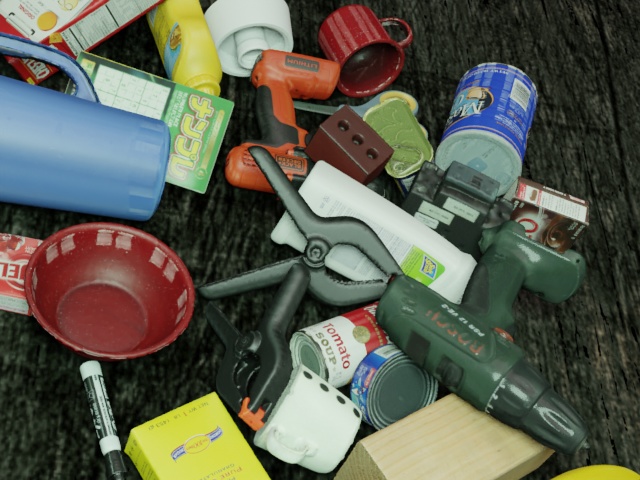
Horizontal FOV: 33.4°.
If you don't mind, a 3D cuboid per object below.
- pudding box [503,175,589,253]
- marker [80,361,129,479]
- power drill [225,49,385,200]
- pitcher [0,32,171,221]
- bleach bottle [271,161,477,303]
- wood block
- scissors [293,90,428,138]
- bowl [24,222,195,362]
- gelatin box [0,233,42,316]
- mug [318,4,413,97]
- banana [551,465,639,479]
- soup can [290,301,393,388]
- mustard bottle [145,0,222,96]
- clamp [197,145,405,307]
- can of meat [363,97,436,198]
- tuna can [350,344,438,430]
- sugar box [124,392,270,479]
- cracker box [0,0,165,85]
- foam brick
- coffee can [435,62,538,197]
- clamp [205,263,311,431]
[{"bbox_3d":[0.241,-0.014,1.210,0.090,0.114,0.039,19,51,-4],"label":"pudding box"},{"bbox_3d":[-0.196,0.166,0.970,0.020,0.020,0.121,-7,56,-25],"label":"marker"},{"bbox_3d":[-0.014,-0.126,1.235,0.184,0.057,0.187,10,56,-15],"label":"power drill"},{"bbox_3d":[-0.277,-0.103,1.079,0.242,0.149,0.145,11,37,-16],"label":"pitcher"},{"bbox_3d":[0.078,0.021,1.145,0.251,0.103,0.068,33,26,-2],"label":"bleach bottle"},{"bbox_3d":[0.127,0.204,1.009,0.205,0.091,0.090,-21,62,-32],"label":"wood block"},{"bbox_3d":[0.041,-0.168,1.324,0.201,0.016,0.096,20,51,-5],"label":"scissors"},{"bbox_3d":[-0.204,0.060,1.024,0.162,0.055,0.162,12,47,-13],"label":"bowl"},{"bbox_3d":[-0.312,0.028,1.030,0.089,0.030,0.073,13,50,-9],"label":"gelatin box"},{"bbox_3d":[0.058,-0.245,1.338,0.117,0.093,0.081,-25,56,-2],"label":"mug"},{"bbox_3d":[0.255,0.259,1.047,0.197,0.037,0.070,-6,53,-24],"label":"banana"},{"bbox_3d":[0.029,0.107,1.066,0.102,0.069,0.068,-17,61,-29],"label":"soup can"},{"bbox_3d":[-0.156,-0.224,1.244,0.058,0.096,0.192,-5,55,-25],"label":"mustard bottle"},{"bbox_3d":[-0.007,0.001,1.090,0.210,0.036,0.164,13,94,-3],"label":"clamp"},{"bbox_3d":[0.098,-0.101,1.238,0.057,0.084,0.102,-28,61,5],"label":"can of meat"},{"bbox_3d":[0.072,0.145,1.040,0.086,0.086,0.034,-16,21,-30],"label":"tuna can"},{"bbox_3d":[-0.089,0.229,0.941,0.093,0.048,0.176,-22,62,-33],"label":"sugar box"},{"bbox_3d":[-0.287,-0.297,1.216,0.213,0.072,0.164,-35,66,-4],"label":"cracker box"},{"bbox_3d":[0.032,-0.097,1.170,0.078,0.051,0.052,44,53,5],"label":"foam brick"},{"bbox_3d":[0.204,-0.134,1.299,0.103,0.103,0.140,23,49,-1],"label":"coffee can"},{"bbox_3d":[-0.053,0.097,1.007,0.039,0.120,0.171,39,25,-37],"label":"clamp"}]
